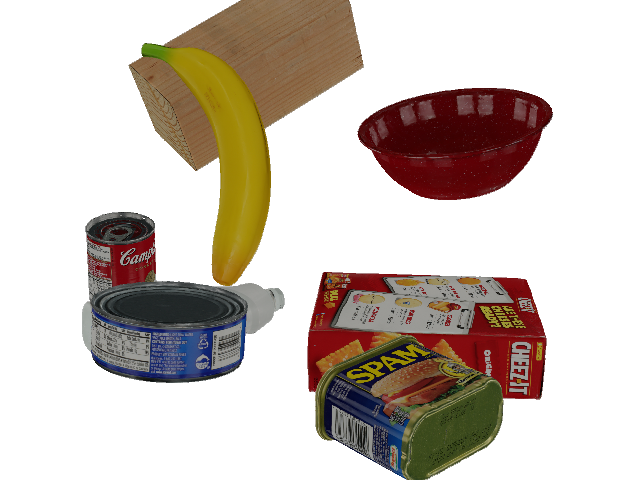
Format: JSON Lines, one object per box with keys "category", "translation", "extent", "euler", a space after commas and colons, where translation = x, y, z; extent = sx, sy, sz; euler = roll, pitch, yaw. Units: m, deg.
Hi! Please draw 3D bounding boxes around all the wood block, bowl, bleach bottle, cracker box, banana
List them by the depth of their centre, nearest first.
{"category": "banana", "translation": [-0.072, -0.066, 0.787], "extent": [0.069, 0.198, 0.037], "euler": [-21, -16, 5]}
{"category": "bowl", "translation": [0.115, -0.077, 0.897], "extent": [0.162, 0.055, 0.162], "euler": [-9, 25, 4]}
{"category": "cracker box", "translation": [0.100, 0.090, 1.035], "extent": [0.214, 0.072, 0.164], "euler": [2, 17, 4]}
{"category": "wood block", "translation": [-0.070, -0.172, 1.058], "extent": [0.206, 0.091, 0.090], "euler": [-34, 49, -16]}
{"category": "bleach bottle", "translation": [-0.159, 0.094, 1.317], "extent": [0.250, 0.068, 0.103], "euler": [-12, 29, -36]}

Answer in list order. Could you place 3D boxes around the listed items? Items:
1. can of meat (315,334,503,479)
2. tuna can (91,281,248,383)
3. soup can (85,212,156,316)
{"category": "can of meat", "translation": [0.061, 0.113, 0.721], "extent": [0.101, 0.057, 0.084], "euler": [-18, 27, -39]}
{"category": "tuna can", "translation": [-0.084, 0.049, 0.591], "extent": [0.086, 0.034, 0.086], "euler": [4, 12, -1]}
{"category": "soup can", "translation": [-0.198, 0.032, 1.069], "extent": [0.068, 0.102, 0.068], "euler": [2, 26, -1]}
